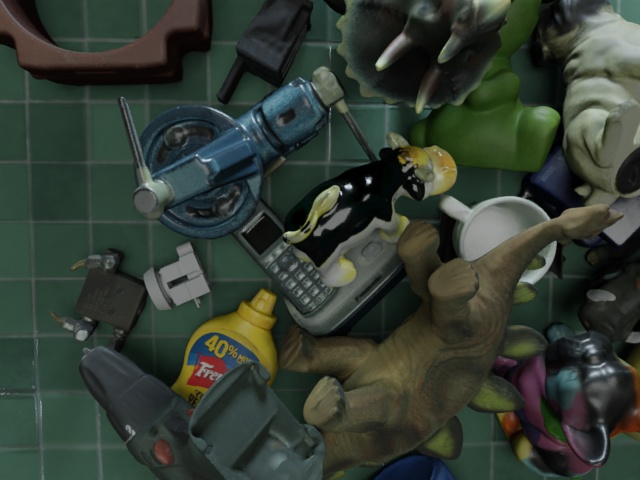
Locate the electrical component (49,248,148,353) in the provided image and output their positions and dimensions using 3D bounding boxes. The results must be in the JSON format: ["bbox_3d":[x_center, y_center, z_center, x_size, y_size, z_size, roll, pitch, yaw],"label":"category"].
[{"bbox_3d":[-0.224,0.061,0.554,0.078,0.045,0.102,28,93,-3],"label":"electrical component"}]

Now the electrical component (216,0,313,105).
[{"bbox_3d":[-0.054,-0.181,0.529,0.048,0.075,0.119,28,89,-4],"label":"electrical component"}]

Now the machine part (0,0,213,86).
[{"bbox_3d":[-0.208,-0.253,0.512,0.201,0.087,0.201,-2,96,-2],"label":"machine part"}]

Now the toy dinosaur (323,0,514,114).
[{"bbox_3d":[0.049,-0.259,0.473,0.192,0.131,0.405,-42,55,11],"label":"toy dinosaur"}]

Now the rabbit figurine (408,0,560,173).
[{"bbox_3d":[0.152,-0.161,0.522,0.159,0.121,0.170,10,107,17],"label":"rabbit figurine"}]

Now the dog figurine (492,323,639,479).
[{"bbox_3d":[0.240,0.166,0.497,0.108,0.219,0.191,-13,94,2],"label":"dog figurine"}]

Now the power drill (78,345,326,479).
[{"bbox_3d":[-0.103,0.161,0.442,0.232,0.086,0.207,51,135,-4],"label":"power drill"}]

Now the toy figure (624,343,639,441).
[{"bbox_3d":[0.369,0.128,0.569,0.089,0.082,0.180,23,98,7],"label":"toy figure"}]

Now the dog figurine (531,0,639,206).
[{"bbox_3d":[0.255,-0.138,0.514,0.121,0.191,0.172,32,104,-36],"label":"dog figurine"}]

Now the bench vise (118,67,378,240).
[{"bbox_3d":[-0.078,-0.071,0.464,0.224,0.241,0.128,-18,103,14],"label":"bench vise"}]

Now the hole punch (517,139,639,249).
[{"bbox_3d":[0.289,-0.061,0.548,0.116,0.092,0.142,44,95,-1],"label":"hole punch"}]

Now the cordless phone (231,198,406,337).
[{"bbox_3d":[-0.001,-0.002,0.549,0.146,0.088,0.184,-44,78,2],"label":"cordless phone"}]

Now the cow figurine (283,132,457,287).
[{"bbox_3d":[0.044,-0.039,0.466,0.167,0.098,0.068,-39,60,-3],"label":"cow figurine"}]

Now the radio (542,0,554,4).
[{"bbox_3d":[0.225,-0.359,0.530,0.131,0.073,0.229,-3,96,-3],"label":"radio"}]

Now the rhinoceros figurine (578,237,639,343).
[{"bbox_3d":[0.338,0.031,0.545,0.190,0.112,0.073,-39,98,-7],"label":"rhinoceros figurine"}]

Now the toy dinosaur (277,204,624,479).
[{"bbox_3d":[0.066,0.136,0.478,0.198,0.105,0.471,29,119,-31],"label":"toy dinosaur"}]

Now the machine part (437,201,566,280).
[{"bbox_3d":[0.193,0.005,0.573,0.139,0.039,0.084,10,89,-2],"label":"machine part"}]
